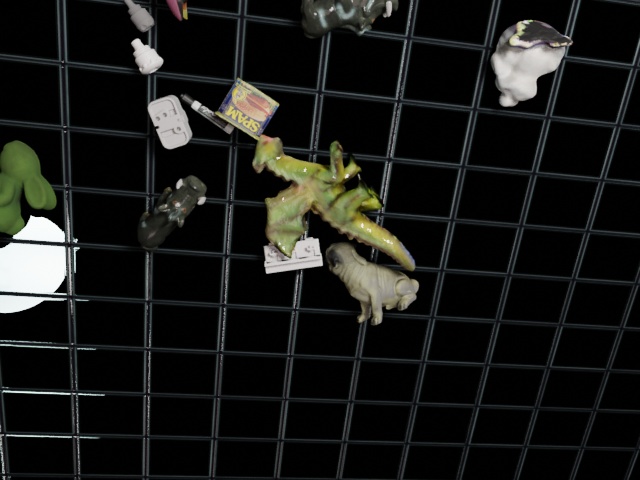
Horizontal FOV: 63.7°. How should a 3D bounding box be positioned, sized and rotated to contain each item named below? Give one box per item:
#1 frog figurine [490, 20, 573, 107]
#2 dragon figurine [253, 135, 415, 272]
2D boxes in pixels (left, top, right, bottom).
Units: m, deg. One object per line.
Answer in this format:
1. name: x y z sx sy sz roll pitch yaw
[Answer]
1. frog figurine: 0.413 -0.353 1.042 0.138 0.125 0.156 -13 146 -9
2. dragon figurine: 0.003 -0.054 1.070 0.242 0.123 0.408 -30 96 9
